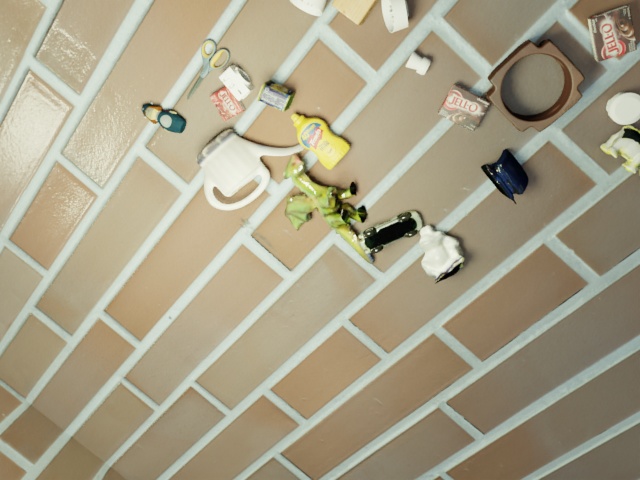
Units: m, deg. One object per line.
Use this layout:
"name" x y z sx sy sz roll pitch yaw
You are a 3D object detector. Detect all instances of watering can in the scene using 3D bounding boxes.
"watering can" -0.231 -0.247 1.578 0.346 0.105 0.223 -39 96 8

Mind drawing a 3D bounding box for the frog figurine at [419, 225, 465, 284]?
"frog figurine" 0.357 0.036 1.565 0.135 0.123 0.162 -53 57 34

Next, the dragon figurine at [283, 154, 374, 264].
"dragon figurine" 0.005 -0.081 1.602 0.242 0.125 0.403 -2 122 34
